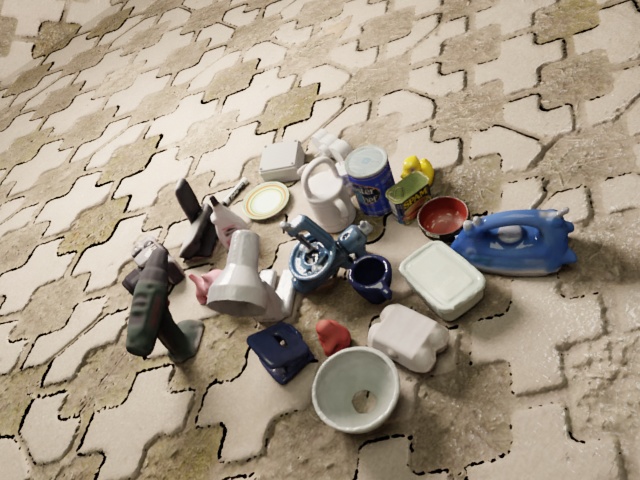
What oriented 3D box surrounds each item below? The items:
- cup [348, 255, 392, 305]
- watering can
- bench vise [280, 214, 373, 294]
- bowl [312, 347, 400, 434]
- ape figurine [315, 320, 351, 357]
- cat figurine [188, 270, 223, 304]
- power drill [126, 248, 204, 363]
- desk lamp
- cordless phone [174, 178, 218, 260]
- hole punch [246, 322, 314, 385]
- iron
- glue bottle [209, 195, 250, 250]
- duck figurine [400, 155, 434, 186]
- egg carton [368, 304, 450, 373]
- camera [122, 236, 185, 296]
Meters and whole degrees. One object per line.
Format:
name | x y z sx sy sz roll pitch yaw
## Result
cup | 0.120 0.098 1.186 0.092 0.095 0.117 -35 48 -9
watering can | 0.007 -0.117 1.345 0.172 0.194 0.101 20 61 34
bench vise | 0.004 -0.001 1.231 0.208 0.220 0.121 -42 49 -15
bowl | 0.073 0.287 1.059 0.167 0.075 0.167 -11 49 13
ape figurine | 0.019 0.189 1.152 0.076 0.092 0.078 -3 51 20
cat figurine | -0.247 0.102 1.315 0.127 0.118 0.067 12 57 30
power drill | -0.335 0.162 1.238 0.075 0.209 0.229 -5 50 18
desk lamp | -0.142 0.093 1.214 0.117 0.214 0.203 -4 51 19
cordless phone | -0.331 -0.052 1.432 0.094 0.185 0.147 -4 51 19
hole punch | -0.082 0.219 1.168 0.101 0.091 0.108 -41 49 -14
iron | 0.373 -0.011 1.144 0.257 0.142 0.118 -3 51 20
glue bottle | -0.230 -0.048 1.396 0.078 0.173 0.037 -26 47 0
duck figurine | 0.227 -0.166 1.372 0.077 0.086 0.105 24 64 35
egg carton | 0.169 0.190 1.107 0.149 0.070 0.107 23 63 35
camera | -0.435 0.070 1.429 0.137 0.101 0.142 -42 49 -15
